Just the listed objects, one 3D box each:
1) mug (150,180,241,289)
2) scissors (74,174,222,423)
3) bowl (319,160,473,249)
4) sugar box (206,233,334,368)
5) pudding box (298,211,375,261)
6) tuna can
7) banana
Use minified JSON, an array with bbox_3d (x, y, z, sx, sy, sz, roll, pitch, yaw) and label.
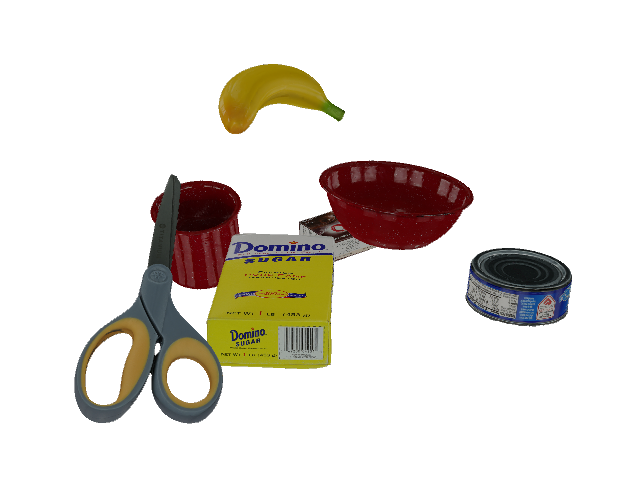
[{"bbox_3d":[-0.135,-0.008,1.121,0.117,0.081,0.093,27,48,33],"label":"mug"},{"bbox_3d":[-0.089,0.038,0.682,0.096,0.201,0.016,21,-43,2],"label":"scissors"},{"bbox_3d":[0.077,-0.033,1.118,0.162,0.055,0.162,5,22,-2],"label":"bowl"},{"bbox_3d":[-0.036,0.043,0.863,0.093,0.048,0.176,2,24,1],"label":"sugar box"},{"bbox_3d":[0.037,-0.013,1.624,0.113,0.039,0.090,-20,31,-29],"label":"pudding box"},{"bbox_3d":[0.166,0.037,0.892,0.086,0.034,0.086,3,23,-1],"label":"tuna can"},{"bbox_3d":[-0.044,-0.132,0.970,0.070,0.037,0.197,36,26,19],"label":"banana"}]
